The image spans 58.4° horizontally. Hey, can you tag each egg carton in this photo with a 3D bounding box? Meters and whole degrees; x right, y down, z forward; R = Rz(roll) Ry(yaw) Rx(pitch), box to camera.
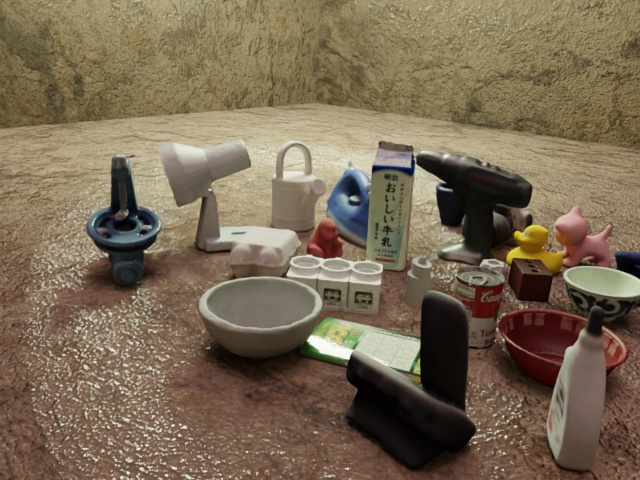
[{"bbox_3d":[-0.099,0.025,1.042,0.107,0.069,0.150,7,20,11],"label":"egg carton"}]

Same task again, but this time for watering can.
[{"bbox_3d":[-0.051,-0.122,1.273,0.172,0.194,0.101,13,22,28],"label":"watering can"}]

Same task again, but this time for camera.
[{"bbox_3d":[0.369,-0.040,1.239,0.142,0.101,0.137,18,25,37],"label":"camera"}]

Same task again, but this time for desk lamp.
[{"bbox_3d":[-0.214,-0.091,1.137,0.203,0.214,0.117,-4,21,-18],"label":"desk lamp"}]

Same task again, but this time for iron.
[{"bbox_3d":[0.092,-0.084,1.263,0.119,0.141,0.257,-2,20,-14],"label":"iron"}]

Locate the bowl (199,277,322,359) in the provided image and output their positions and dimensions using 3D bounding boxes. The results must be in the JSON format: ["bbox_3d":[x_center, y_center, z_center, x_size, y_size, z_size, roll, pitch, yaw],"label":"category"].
[{"bbox_3d":[-0.081,0.115,0.785,0.167,0.075,0.167,2,20,-1],"label":"bowl"}]

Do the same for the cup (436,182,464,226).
[{"bbox_3d":[0.329,-0.081,1.356,0.117,0.095,0.092,8,20,15],"label":"cup"}]

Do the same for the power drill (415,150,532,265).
[{"bbox_3d":[0.292,-0.064,1.135,0.229,0.208,0.076,10,21,19],"label":"power drill"}]

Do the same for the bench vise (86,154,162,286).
[{"bbox_3d":[-0.354,-0.052,0.999,0.122,0.220,0.206,-12,24,-35],"label":"bench vise"}]

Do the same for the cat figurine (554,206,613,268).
[{"bbox_3d":[0.520,-0.008,1.142,0.128,0.118,0.067,3,20,0],"label":"cat figurine"}]

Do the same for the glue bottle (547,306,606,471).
[{"bbox_3d":[0.271,0.147,0.594,0.037,0.173,0.078,5,20,6],"label":"glue bottle"}]

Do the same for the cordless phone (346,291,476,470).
[{"bbox_3d":[0.098,0.127,0.610,0.094,0.185,0.147,-16,27,-42],"label":"cordless phone"}]

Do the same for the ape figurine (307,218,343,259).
[{"bbox_3d":[0.010,0.004,1.081,0.078,0.092,0.076,-9,23,-29],"label":"ape figurine"}]

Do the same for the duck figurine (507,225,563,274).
[{"bbox_3d":[0.421,0.015,1.113,0.104,0.086,0.078,17,24,34],"label":"duck figurine"}]

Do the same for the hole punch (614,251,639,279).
[{"bbox_3d":[0.571,0.059,1.003,0.108,0.091,0.101,19,26,39],"label":"hole punch"}]
